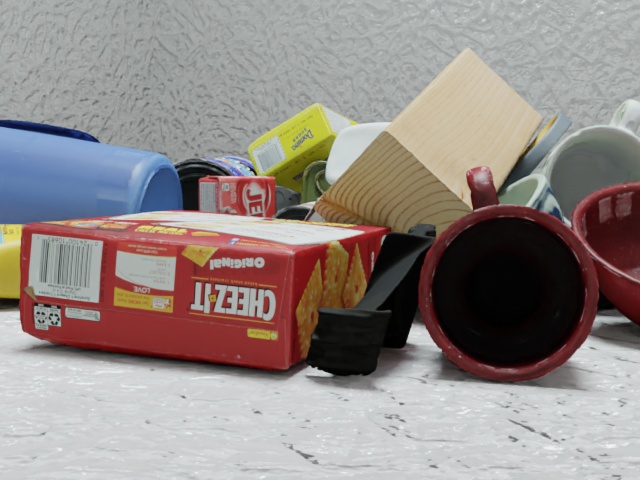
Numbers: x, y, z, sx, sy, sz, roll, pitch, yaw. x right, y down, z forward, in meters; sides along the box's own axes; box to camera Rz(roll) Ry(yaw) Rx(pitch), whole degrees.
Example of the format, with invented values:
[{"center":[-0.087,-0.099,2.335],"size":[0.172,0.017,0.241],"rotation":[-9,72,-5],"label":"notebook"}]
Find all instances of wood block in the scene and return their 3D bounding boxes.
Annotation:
[{"center":[0.090,-0.061,0.821],"size":[0.091,0.090,0.205],"rotation":[44,35,-1],"label":"wood block"}]

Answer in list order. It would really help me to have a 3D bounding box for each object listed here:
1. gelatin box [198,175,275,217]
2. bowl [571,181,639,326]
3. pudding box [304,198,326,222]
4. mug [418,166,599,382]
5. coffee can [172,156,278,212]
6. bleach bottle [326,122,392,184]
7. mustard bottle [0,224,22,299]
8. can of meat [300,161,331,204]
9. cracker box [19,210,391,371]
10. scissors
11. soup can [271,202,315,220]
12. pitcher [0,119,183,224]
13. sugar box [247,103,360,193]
[{"center":[-0.072,-0.012,0.937],"size":[0.030,0.089,0.073],"rotation":[4,5,39],"label":"gelatin box"},{"center":[0.248,0.020,0.728],"size":[0.162,0.055,0.162],"rotation":[2,31,-1],"label":"bowl"},{"center":[0.043,0.006,0.848],"size":[0.090,0.039,0.113],"rotation":[43,22,16],"label":"pudding box"},{"center":[0.101,0.016,0.596],"size":[0.093,0.117,0.081],"rotation":[-16,-3,9],"label":"mug"},{"center":[-0.105,-0.031,1.062],"size":[0.103,0.103,0.140],"rotation":[3,6,8],"label":"coffee can"},{"center":[0.120,-0.032,1.040],"size":[0.103,0.068,0.250],"rotation":[6,-17,45],"label":"bleach bottle"},{"center":[-0.228,0.015,0.753],"size":[0.191,0.058,0.096],"rotation":[1,10,-19],"label":"mustard bottle"},{"center":[0.022,-0.026,1.075],"size":[0.058,0.102,0.083],"rotation":[8,5,24],"label":"can of meat"},{"center":[-0.059,0.024,0.667],"size":[0.164,0.072,0.213],"rotation":[5,5,17],"label":"cracker box"},{"center":[0.130,-0.022,0.854],"size":[0.016,0.201,0.096],"rotation":[42,-8,2],"label":"scissors"},{"center":[-0.006,0.001,0.942],"size":[0.068,0.068,0.102],"rotation":[3,5,14],"label":"soup can"},{"center":[-0.242,-0.038,0.913],"size":[0.243,0.149,0.145],"rotation":[7,-6,15],"label":"pitcher"},{"center":[0.007,-0.087,1.131],"size":[0.093,0.048,0.176],"rotation":[-29,-21,22],"label":"sugar box"}]
